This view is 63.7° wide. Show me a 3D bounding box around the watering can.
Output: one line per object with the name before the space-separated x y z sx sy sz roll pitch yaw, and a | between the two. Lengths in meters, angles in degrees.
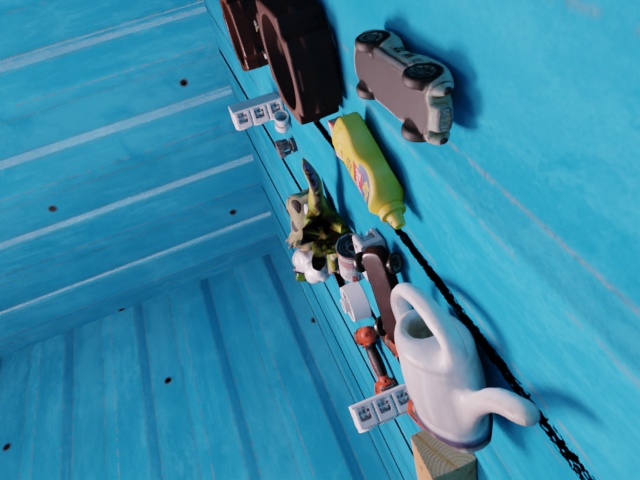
watering can | 0.180 0.191 0.687 0.104 0.221 0.352 -21 24 -7

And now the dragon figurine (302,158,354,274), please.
dragon figurine | 0.004 -0.064 1.275 0.122 0.402 0.248 -16 32 -2

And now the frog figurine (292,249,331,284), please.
frog figurine | -0.019 0.074 1.637 0.137 0.123 0.159 25 -4 -5
